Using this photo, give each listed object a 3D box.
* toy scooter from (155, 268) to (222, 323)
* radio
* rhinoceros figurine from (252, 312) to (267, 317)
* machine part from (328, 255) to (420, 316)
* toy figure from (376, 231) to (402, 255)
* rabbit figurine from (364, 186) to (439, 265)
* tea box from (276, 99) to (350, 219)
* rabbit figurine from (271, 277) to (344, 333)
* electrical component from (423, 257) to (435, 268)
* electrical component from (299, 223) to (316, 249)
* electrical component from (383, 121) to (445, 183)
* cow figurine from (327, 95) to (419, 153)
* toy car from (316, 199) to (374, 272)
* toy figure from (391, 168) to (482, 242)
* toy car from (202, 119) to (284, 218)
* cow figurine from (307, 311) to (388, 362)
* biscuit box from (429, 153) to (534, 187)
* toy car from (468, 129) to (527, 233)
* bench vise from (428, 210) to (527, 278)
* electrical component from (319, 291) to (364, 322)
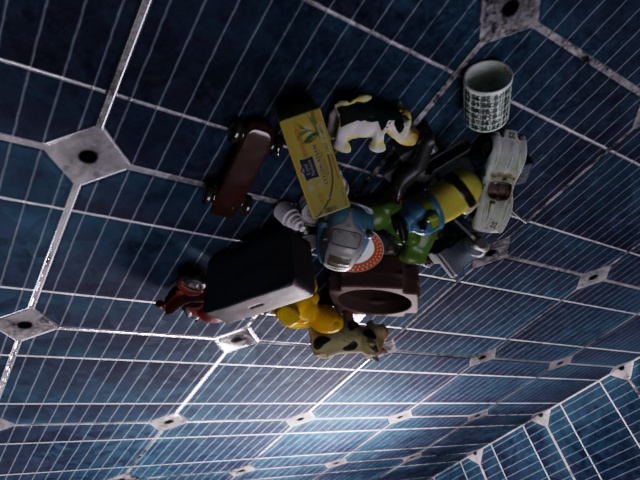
[{"bbox_3d":[-0.275,0.135,1.174,0.135,0.075,0.183,-26,139,11],"label":"toy scooter"},{"bbox_3d":[-0.125,0.072,1.076,0.230,0.131,0.073,-20,146,26],"label":"radio"},{"bbox_3d":[-0.100,0.088,1.158,0.190,0.112,0.073,-44,138,19],"label":"rhinoceros figurine"},{"bbox_3d":[0.127,0.105,1.235,0.202,0.087,0.200,0,155,11],"label":"machine part"},{"bbox_3d":[0.157,0.025,1.223,0.058,0.064,0.154,-47,135,15],"label":"toy figure"},{"bbox_3d":[0.155,-0.040,1.102,0.170,0.121,0.159,14,131,-14],"label":"rabbit figurine"},{"bbox_3d":[-0.011,-0.133,0.871,0.068,0.098,0.169,-20,113,0],"label":"tea box"},{"bbox_3d":[-0.031,0.169,1.250,0.173,0.122,0.162,28,155,-15],"label":"rabbit figurine"},{"bbox_3d":[0.245,0.036,1.272,0.094,0.063,0.021,20,129,-40],"label":"electrical component"},{"bbox_3d":[-0.003,-0.002,1.136,0.078,0.045,0.102,-9,142,-14],"label":"electrical component"},{"bbox_3d":[0.170,-0.158,1.008,0.119,0.048,0.074,-33,140,20],"label":"electrical component"},{"bbox_3d":[0.097,-0.203,0.910,0.167,0.068,0.098,-5,135,-19],"label":"cow figurine"},{"bbox_3d":[0.039,0.005,1.028,0.109,0.103,0.161,15,129,-3],"label":"toy car"},{"bbox_3d":[0.219,-0.066,0.999,0.180,0.082,0.089,-25,149,-7],"label":"toy figure"},{"bbox_3d":[-0.137,-0.121,0.924,0.089,0.053,0.202,11,130,-27],"label":"toy car"},{"bbox_3d":[0.072,0.242,1.315,0.195,0.127,0.085,-11,145,-4],"label":"cow figurine"},{"bbox_3d":[0.326,-0.135,1.092,0.203,0.059,0.062,-12,141,-8],"label":"biscuit box"},{"bbox_3d":[0.340,-0.111,1.028,0.073,0.056,0.201,6,107,-13],"label":"toy car"},{"bbox_3d":[0.336,-0.021,1.172,0.240,0.129,0.223,-38,172,-13],"label":"bench vise"},{"bbox_3d":[0.055,0.180,1.382,0.134,0.058,0.115,7,138,-28],"label":"electrical component"}]
